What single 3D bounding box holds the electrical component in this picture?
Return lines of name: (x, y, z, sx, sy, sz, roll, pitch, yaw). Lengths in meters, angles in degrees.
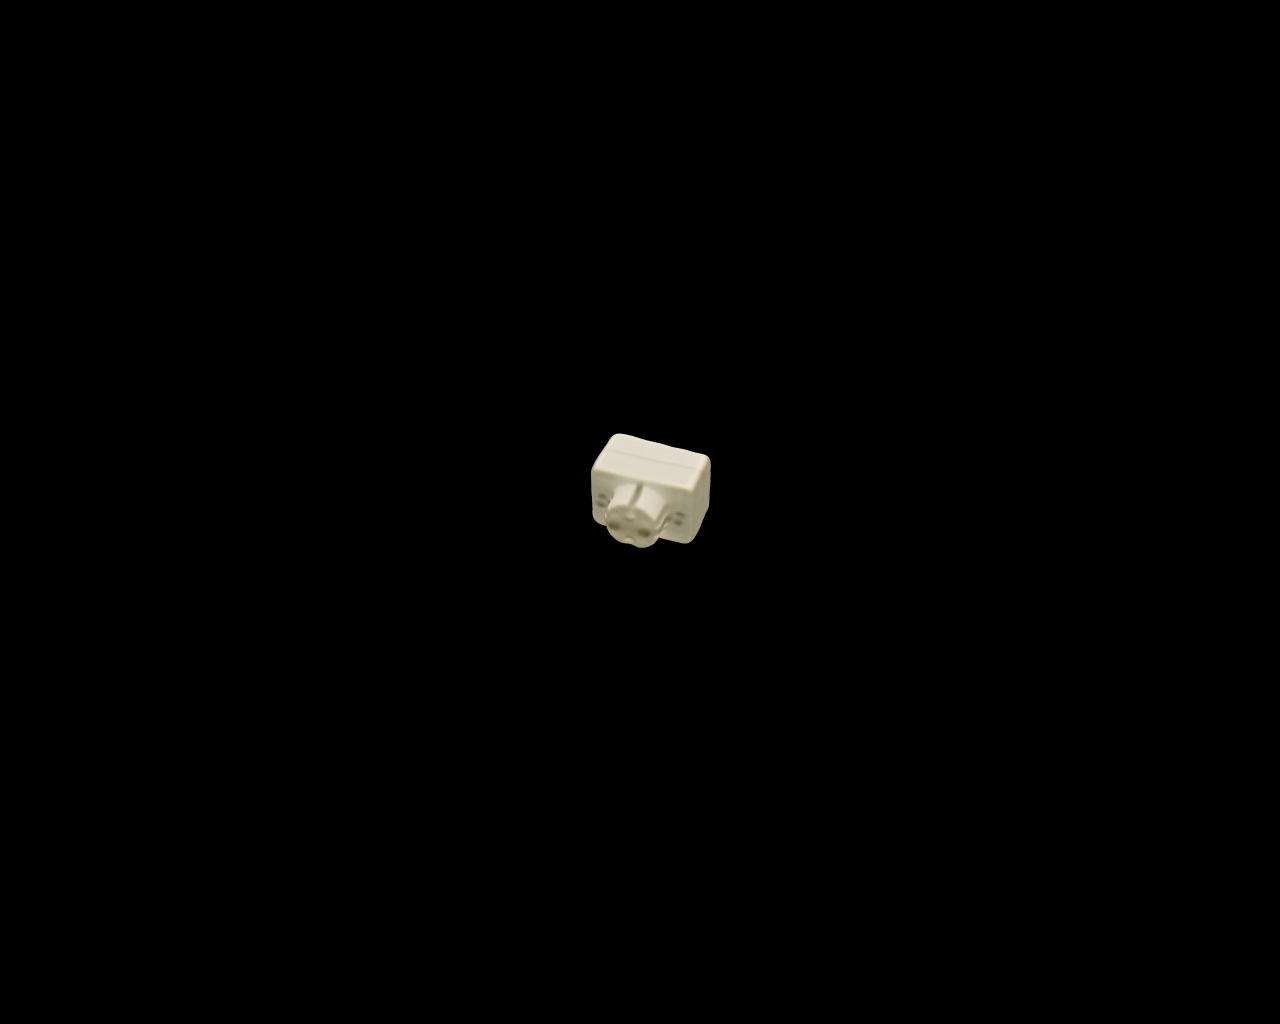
electrical component: (0.001, -0.003, 0.650, 0.066, 0.047, 0.077, 14, 44, 15)
